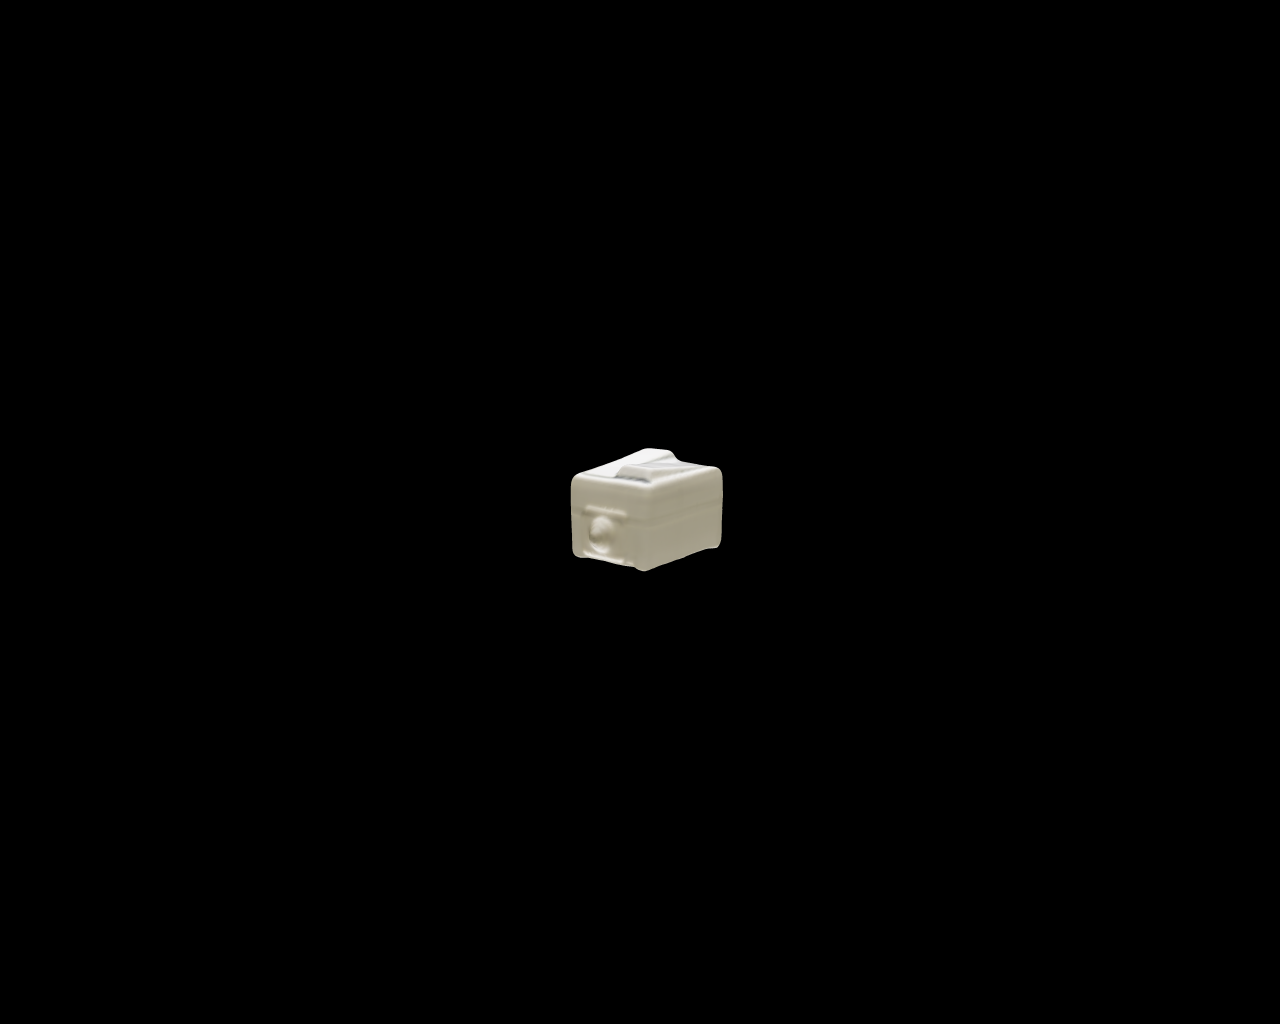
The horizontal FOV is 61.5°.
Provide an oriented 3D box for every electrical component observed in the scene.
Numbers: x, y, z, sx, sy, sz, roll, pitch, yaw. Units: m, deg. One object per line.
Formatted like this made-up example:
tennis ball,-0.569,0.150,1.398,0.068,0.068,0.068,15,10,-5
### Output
electrical component,0.001,-0.003,0.650,0.062,0.061,0.096,11,17,38
